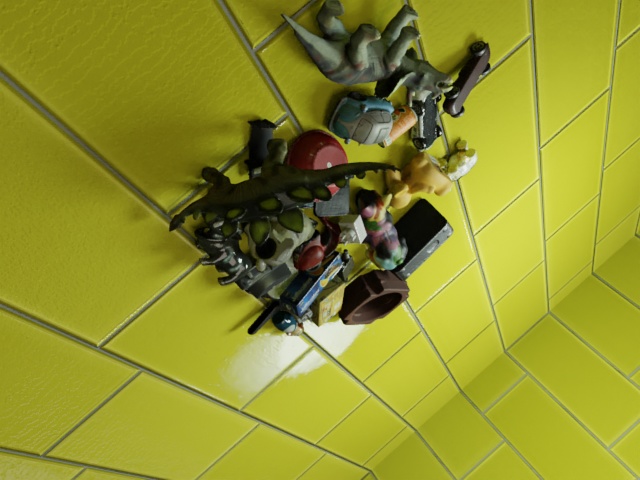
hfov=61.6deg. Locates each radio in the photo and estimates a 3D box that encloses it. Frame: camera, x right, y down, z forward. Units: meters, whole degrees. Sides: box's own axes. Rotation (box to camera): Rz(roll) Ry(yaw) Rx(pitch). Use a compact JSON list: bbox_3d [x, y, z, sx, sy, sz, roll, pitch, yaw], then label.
[{"bbox_3d":[0.274,0.001,1.585,0.229,0.131,0.073,-46,141,5],"label":"radio"}]

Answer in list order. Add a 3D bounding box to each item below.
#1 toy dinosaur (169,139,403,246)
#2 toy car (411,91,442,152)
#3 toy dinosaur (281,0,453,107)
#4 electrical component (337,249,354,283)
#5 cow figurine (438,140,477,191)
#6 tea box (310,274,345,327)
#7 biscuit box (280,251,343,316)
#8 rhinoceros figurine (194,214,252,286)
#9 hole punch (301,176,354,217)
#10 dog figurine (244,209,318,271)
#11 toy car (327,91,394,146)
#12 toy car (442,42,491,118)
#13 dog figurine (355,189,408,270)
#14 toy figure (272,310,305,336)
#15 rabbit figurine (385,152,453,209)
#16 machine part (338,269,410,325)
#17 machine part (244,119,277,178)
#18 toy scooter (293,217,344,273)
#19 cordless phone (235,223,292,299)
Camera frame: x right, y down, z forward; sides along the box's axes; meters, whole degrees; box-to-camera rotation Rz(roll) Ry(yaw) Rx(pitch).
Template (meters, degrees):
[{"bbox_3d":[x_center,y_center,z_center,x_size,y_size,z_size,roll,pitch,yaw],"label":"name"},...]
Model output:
[{"bbox_3d":[-0.083,-0.095,1.050,0.472,0.199,0.104,-21,139,5],"label":"toy dinosaur"},{"bbox_3d":[0.261,-0.304,1.338,0.073,0.056,0.201,-39,145,-16],"label":"toy car"},{"bbox_3d":[0.079,-0.362,1.067,0.405,0.131,0.192,-3,145,-26],"label":"toy dinosaur"},{"bbox_3d":[0.060,0.079,1.546,0.078,0.045,0.102,-61,153,-23],"label":"electrical component"},{"bbox_3d":[0.379,-0.197,1.544,0.167,0.068,0.098,-44,150,3],"label":"cow figurine"},{"bbox_3d":[0.010,0.167,1.531,0.098,0.068,0.169,-36,154,-24],"label":"tea box"},{"bbox_3d":[-0.022,0.107,1.426,0.203,0.063,0.059,-50,149,-27],"label":"biscuit box"},{"bbox_3d":[-0.213,0.014,1.179,0.112,0.073,0.190,-24,126,1],"label":"rhinoceros figurine"},{"bbox_3d":[0.005,-0.117,1.278,0.142,0.092,0.115,-3,101,-36],"label":"hole punch"},{"bbox_3d":[-0.080,0.004,1.242,0.172,0.121,0.190,-54,160,-4],"label":"dog figurine"},{"bbox_3d":[0.104,-0.257,1.190,0.161,0.103,0.109,-9,144,-37],"label":"toy car"},{"bbox_3d":[0.360,-0.395,1.320,0.202,0.053,0.089,-59,144,-9],"label":"toy car"},{"bbox_3d":[0.159,-0.035,1.418,0.108,0.192,0.219,-28,157,-8],"label":"dog figurine"},{"bbox_3d":[-0.087,0.248,1.569,0.064,0.058,0.154,-10,152,22],"label":"toy figure"},{"bbox_3d":[0.243,-0.144,1.434,0.173,0.122,0.162,-40,155,31],"label":"rabbit figurine"},{"bbox_3d":[0.159,0.176,1.658,0.201,0.087,0.201,7,139,-44],"label":"machine part"},{"bbox_3d":[-0.118,-0.189,1.121,0.084,0.039,0.138,-17,139,-18],"label":"machine part"},{"bbox_3d":[-0.003,-0.004,1.377,0.184,0.075,0.135,-38,144,-12],"label":"toy scooter"},{"bbox_3d":[-0.161,0.037,1.288,0.146,0.089,0.184,-35,131,-8],"label":"cordless phone"}]
